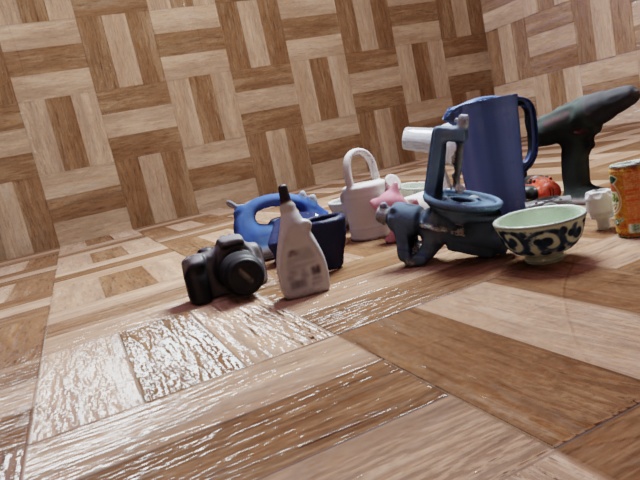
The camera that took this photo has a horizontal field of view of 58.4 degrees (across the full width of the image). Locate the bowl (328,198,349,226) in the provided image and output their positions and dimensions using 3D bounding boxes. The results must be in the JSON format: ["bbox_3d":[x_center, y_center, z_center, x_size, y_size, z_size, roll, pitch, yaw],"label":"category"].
[{"bbox_3d":[0.107,-0.074,1.424,0.167,0.075,0.167,-12,10,2],"label":"bowl"}]

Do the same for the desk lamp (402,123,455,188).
[{"bbox_3d":[0.299,-0.197,1.481,0.202,0.214,0.118,-8,10,21],"label":"desk lamp"}]

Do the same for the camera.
[{"bbox_3d":[-0.155,0.047,0.964,0.143,0.101,0.136,-15,10,-17],"label":"camera"}]

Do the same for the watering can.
[{"bbox_3d":[0.105,-0.103,1.233,0.172,0.194,0.101,-6,11,31],"label":"watering can"}]

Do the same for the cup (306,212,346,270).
[{"bbox_3d":[0.009,0.004,1.028,0.091,0.095,0.118,-10,10,10],"label":"cup"}]

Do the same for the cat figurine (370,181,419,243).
[{"bbox_3d":[0.155,-0.055,1.121,0.067,0.118,0.127,-17,11,-26],"label":"cat figurine"}]

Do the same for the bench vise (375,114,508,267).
[{"bbox_3d":[0.178,-0.072,0.880,0.207,0.220,0.121,-10,10,12],"label":"bench vise"}]

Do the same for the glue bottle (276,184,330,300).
[{"bbox_3d":[-0.037,0.000,0.872,0.078,0.173,0.037,-14,10,-10],"label":"glue bottle"}]

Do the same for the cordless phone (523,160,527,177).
[{"bbox_3d":[0.420,-0.193,1.390,0.148,0.185,0.094,-14,10,-12],"label":"cordless phone"}]

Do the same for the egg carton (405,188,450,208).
[{"bbox_3d":[0.233,-0.067,1.239,0.151,0.069,0.107,-21,13,-42],"label":"egg carton"}]

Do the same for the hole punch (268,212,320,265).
[{"bbox_3d":[-0.046,-0.005,1.162,0.108,0.091,0.101,-10,10,13],"label":"hole punch"}]

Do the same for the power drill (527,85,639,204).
[{"bbox_3d":[0.517,-0.178,1.114,0.076,0.208,0.228,-18,11,-32],"label":"power drill"}]

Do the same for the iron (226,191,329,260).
[{"bbox_3d":[-0.080,-0.043,1.273,0.258,0.141,0.118,-13,10,-8],"label":"iron"}]
